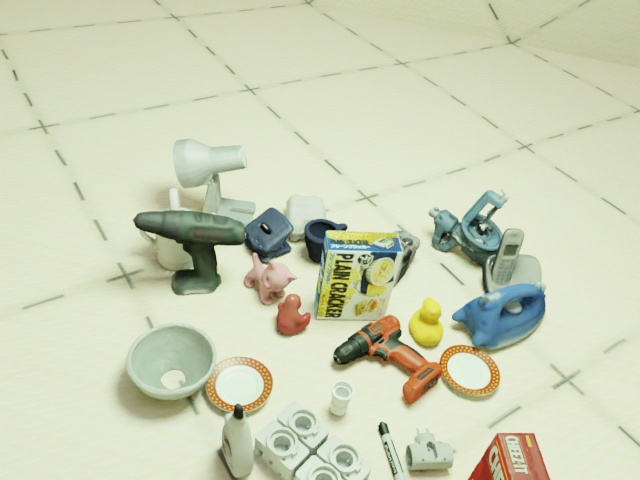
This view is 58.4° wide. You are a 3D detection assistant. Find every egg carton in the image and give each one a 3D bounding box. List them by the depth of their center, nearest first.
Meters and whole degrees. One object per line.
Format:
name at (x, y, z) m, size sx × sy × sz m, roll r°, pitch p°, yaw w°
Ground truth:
egg carton at (-0.037, -0.059, 1.494) m, size 0.107 × 0.069 × 0.150 m, roll 4°, pitch 41°, yaw -7°

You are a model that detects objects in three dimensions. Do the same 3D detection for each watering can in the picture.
watering can at (-0.321, -0.034, 1.316) m, size 0.173 × 0.194 × 0.100 m, roll -17°, pitch 47°, yaw -27°

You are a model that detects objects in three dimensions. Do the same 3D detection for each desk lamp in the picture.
desk lamp at (-0.263, -0.151, 1.447) m, size 0.203 × 0.213 × 0.118 m, roll 6°, pitch 41°, yaw -4°

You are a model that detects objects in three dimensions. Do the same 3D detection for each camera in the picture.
camera at (0.161, 0.023, 1.414) m, size 0.136 × 0.101 × 0.143 m, roll 26°, pitch 43°, yaw 18°

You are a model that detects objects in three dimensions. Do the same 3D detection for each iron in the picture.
iron at (0.434, 0.147, 1.292) m, size 0.259 × 0.141 × 0.118 m, roll -13°, pitch 46°, yaw -24°

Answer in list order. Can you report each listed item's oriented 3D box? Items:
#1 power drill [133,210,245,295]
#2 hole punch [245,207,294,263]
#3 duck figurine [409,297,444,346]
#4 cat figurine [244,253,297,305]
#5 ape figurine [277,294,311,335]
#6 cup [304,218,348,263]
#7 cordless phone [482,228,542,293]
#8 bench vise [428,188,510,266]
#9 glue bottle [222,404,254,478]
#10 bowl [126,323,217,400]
power drill at (-0.280, 0.022, 1.249) m, size 0.230 × 0.208 × 0.075 m, roll -4°, pitch 42°, yaw -15°
hole punch at (-0.127, -0.014, 1.409) m, size 0.101 × 0.091 × 0.108 m, roll -23°, pitch 50°, yaw -32°
duck figurine at (0.242, 0.175, 1.266) m, size 0.077 × 0.086 × 0.104 m, roll 7°, pitch 41°, yaw -3°
cat figurine at (-0.112, 0.078, 1.286) m, size 0.067 × 0.118 × 0.127 m, roll -28°, pitch 53°, yaw -35°
ape figurine at (-0.060, 0.153, 1.230) m, size 0.077 × 0.092 × 0.076 m, roll 35°, pitch 47°, yaw 27°
cup at (0.013, 0.005, 1.411) m, size 0.118 × 0.095 × 0.091 m, roll -18°, pitch 48°, yaw -28°
cordless phone at (0.476, 0.052, 1.377) m, size 0.148 × 0.185 × 0.094 m, roll -2°, pitch 42°, yaw -13°
bench vise at (0.377, -0.044, 1.440) m, size 0.207 × 0.220 × 0.121 m, roll 14°, pitch 41°, yaw 6°
glue bottle at (-0.138, 0.324, 0.956) m, size 0.037 × 0.173 × 0.078 m, roll -17°, pitch 47°, yaw -27°
bowl at (-0.281, 0.244, 1.096) m, size 0.167 × 0.075 × 0.167 m, roll 5°, pitch 41°, yaw -4°
